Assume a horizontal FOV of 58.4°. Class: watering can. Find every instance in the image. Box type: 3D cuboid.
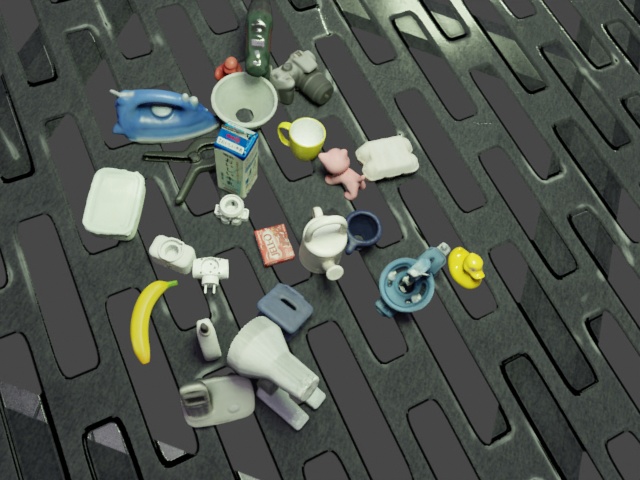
[{"bbox_3d":[0.014,0.004,1.275,0.101,0.194,0.172,-32,74,-18],"label":"watering can"}]

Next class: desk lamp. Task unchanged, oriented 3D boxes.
[{"bbox_3d":[-0.079,0.265,1.142,0.203,0.213,0.118,38,68,10],"label":"desk lamp"}]

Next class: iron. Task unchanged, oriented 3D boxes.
[{"bbox_3d":[-0.376,-0.320,1.392,0.258,0.141,0.118,-3,67,-8],"label":"iron"}]

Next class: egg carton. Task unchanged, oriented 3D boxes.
[{"bbox_3d":[0.169,-0.204,1.450,0.150,0.069,0.107,-14,70,-13],"label":"egg carton"}]

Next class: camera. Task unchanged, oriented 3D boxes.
[{"bbox_3d":[-0.040,-0.416,1.497,0.143,0.101,0.136,-41,77,-20],"label":"camera"}]

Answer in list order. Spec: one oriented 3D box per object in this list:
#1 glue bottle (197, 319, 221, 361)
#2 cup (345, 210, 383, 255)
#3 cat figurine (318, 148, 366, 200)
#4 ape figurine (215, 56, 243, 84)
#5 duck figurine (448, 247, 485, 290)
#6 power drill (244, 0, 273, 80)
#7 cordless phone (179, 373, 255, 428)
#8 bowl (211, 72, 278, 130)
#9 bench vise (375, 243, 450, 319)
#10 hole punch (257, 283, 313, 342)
[{"bbox_3d":[-0.232,0.196,1.174,0.037,0.173,0.078,-16,70,-13],"label":"glue bottle"},{"bbox_3d":[0.088,-0.002,1.340,0.091,0.095,0.118,29,67,6],"label":"cup"},{"bbox_3d":[0.057,-0.173,1.397,0.127,0.118,0.067,36,68,9],"label":"cat figurine"},{"bbox_3d":[-0.232,-0.439,1.488,0.077,0.092,0.076,29,67,6],"label":"ape figurine"},{"bbox_3d":[0.352,0.058,1.353,0.077,0.086,0.104,-21,71,-15],"label":"duck figurine"},{"bbox_3d":[-0.157,-0.491,1.455,0.075,0.208,0.229,2,67,-6],"label":"power drill"},{"bbox_3d":[-0.203,0.306,1.125,0.148,0.185,0.094,-11,69,-11],"label":"cordless phone"},{"bbox_3d":[-0.192,-0.340,1.460,0.167,0.075,0.167,3,67,-6],"label":"bowl"},{"bbox_3d":[0.209,0.063,1.259,0.121,0.220,0.208,28,67,5],"label":"bench vise"},{"bbox_3d":[-0.077,0.151,1.257,0.108,0.091,0.101,36,68,9],"label":"hole punch"}]
